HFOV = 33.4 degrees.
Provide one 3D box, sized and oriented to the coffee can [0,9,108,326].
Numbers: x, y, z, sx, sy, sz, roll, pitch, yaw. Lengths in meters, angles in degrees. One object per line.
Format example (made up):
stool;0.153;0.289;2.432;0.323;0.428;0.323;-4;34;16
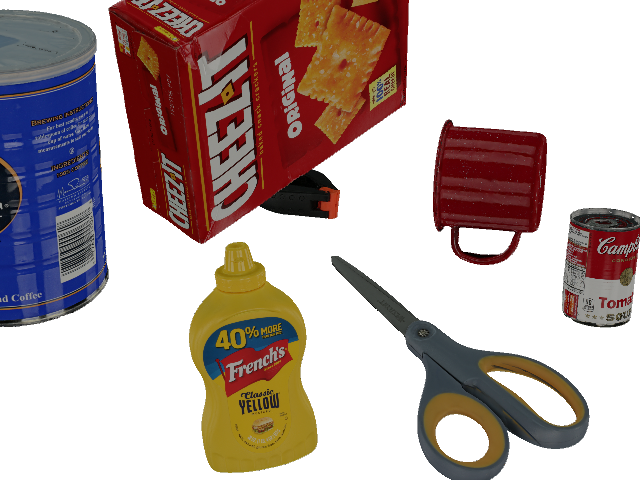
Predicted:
coffee can;-0.167;-0.040;0.567;0.103;0.140;0.103;2;28;-1

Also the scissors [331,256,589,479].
scissors;0.051;0.069;0.593;0.202;0.016;0.096;26;49;36

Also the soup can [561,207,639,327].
soup can;0.274;0.026;1.045;0.068;0.102;0.068;1;18;0

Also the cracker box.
cracker box;-0.029;-0.121;0.727;0.072;0.164;0.213;33;54;30

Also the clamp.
clamp;-0.060;-0.056;1.033;0.120;0.039;0.172;-25;34;-36

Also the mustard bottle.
mustard bottle;-0.058;0.094;0.882;0.096;0.191;0.058;-9;19;-10

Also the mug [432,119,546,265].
mug;0.139;-0.038;0.870;0.081;0.117;0.093;6;-7;15
